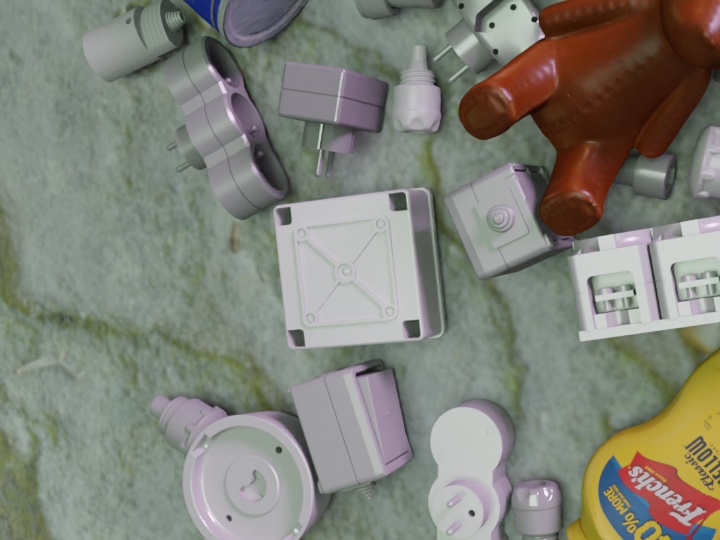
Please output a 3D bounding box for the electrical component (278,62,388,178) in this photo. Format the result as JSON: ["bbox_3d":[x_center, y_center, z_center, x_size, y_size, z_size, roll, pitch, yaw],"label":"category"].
[{"bbox_3d":[-0.021,-0.103,0.768,0.047,0.083,0.075,11,97,21],"label":"electrical component"}]

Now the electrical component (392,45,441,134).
[{"bbox_3d":[0.041,-0.129,0.768,0.035,0.035,0.061,3,91,22],"label":"electrical component"}]

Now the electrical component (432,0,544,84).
[{"bbox_3d":[0.086,-0.162,0.743,0.079,0.043,0.077,-38,79,19],"label":"electrical component"}]

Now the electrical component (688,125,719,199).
[{"bbox_3d":[0.243,-0.064,0.684,0.062,0.048,0.048,13,97,15],"label":"electrical component"}]

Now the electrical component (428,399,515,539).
[{"bbox_3d":[0.073,0.163,0.748,0.052,0.074,0.138,2,93,22],"label":"electrical component"}]

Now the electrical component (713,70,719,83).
[{"bbox_3d":[0.249,-0.142,0.673,0.055,0.055,0.047,4,98,22],"label":"electrical component"}]

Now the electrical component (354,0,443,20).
[{"bbox_3d":[0.027,-0.203,0.764,0.055,0.045,0.045,-5,91,23],"label":"electrical component"}]

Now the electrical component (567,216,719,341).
[{"bbox_3d":[0.214,0.000,0.674,0.150,0.089,0.061,-10,89,22],"label":"electrical component"}]

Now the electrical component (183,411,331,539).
[{"bbox_3d":[-0.072,0.158,0.814,0.108,0.060,0.108,1,93,22],"label":"electrical component"}]

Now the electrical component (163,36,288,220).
[{"bbox_3d":[-0.116,-0.101,0.823,0.074,0.052,0.138,-27,83,21],"label":"electrical component"}]

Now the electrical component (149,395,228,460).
[{"bbox_3d":[-0.138,0.120,0.849,0.062,0.048,0.048,27,102,26],"label":"electrical component"}]

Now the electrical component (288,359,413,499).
[{"bbox_3d":[0.000,0.118,0.782,0.061,0.062,0.096,-20,85,22],"label":"electrical component"}]

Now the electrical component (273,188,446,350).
[{"bbox_3d":[0.000,0.000,0.779,0.109,0.056,0.108,-6,90,22],"label":"electrical component"}]

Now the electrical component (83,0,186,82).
[{"bbox_3d":[-0.172,-0.183,0.847,0.081,0.043,0.043,-20,85,22],"label":"electrical component"}]

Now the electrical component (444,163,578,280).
[{"bbox_3d":[0.096,-0.031,0.717,0.061,0.096,0.061,-26,83,23],"label":"electrical component"}]

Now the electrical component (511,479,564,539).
[{"bbox_3d":[0.125,0.179,0.749,0.035,0.035,0.061,-5,93,22],"label":"electrical component"}]
